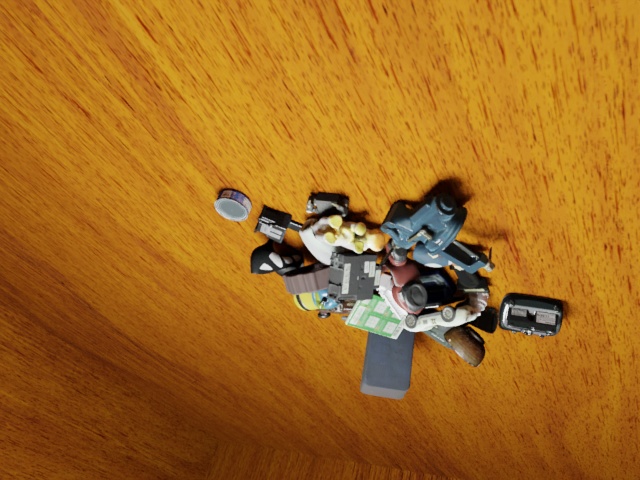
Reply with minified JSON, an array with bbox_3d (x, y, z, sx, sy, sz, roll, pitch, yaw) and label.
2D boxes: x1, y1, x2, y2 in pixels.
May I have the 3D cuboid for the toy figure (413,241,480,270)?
[{"bbox_3d":[0.293,0.037,1.227,0.155,0.064,0.057,11,121,18],"label":"toy figure"}]

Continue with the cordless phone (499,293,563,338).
[{"bbox_3d":[0.527,0.209,1.364,0.147,0.089,0.184,7,157,15],"label":"cordless phone"}]

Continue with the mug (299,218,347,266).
[{"bbox_3d":[-0.003,-0.004,1.302,0.107,0.081,0.110,48,163,-26],"label":"mug"}]

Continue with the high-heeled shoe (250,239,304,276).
[{"bbox_3d":[-0.111,0.088,1.415,0.086,0.145,0.248,2,142,24],"label":"high-heeled shoe"}]

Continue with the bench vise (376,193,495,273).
[{"bbox_3d":[0.253,0.002,1.134,0.240,0.129,0.223,34,139,-5],"label":"bench vise"}]

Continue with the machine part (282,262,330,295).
[{"bbox_3d":[-0.007,0.092,1.354,0.179,0.179,0.056,-10,96,36],"label":"machine part"}]

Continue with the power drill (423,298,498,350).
[{"bbox_3d":[0.389,0.237,1.463,0.232,0.086,0.207,28,153,-10],"label":"power drill"}]

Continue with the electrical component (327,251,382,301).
[{"bbox_3d":[0.084,0.084,1.271,0.134,0.114,0.058,2,-171,-36],"label":"electrical component"}]

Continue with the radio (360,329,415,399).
[{"bbox_3d":[0.198,0.332,1.549,0.131,0.229,0.073,12,147,1],"label":"radio"}]

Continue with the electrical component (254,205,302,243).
[{"bbox_3d":[-0.097,-0.031,1.325,0.119,0.048,0.074,24,147,-6],"label":"electrical component"}]

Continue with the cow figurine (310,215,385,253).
[{"bbox_3d":[0.063,-0.009,1.231,0.167,0.068,0.098,16,175,-29],"label":"cow figurine"}]

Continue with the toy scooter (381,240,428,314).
[{"bbox_3d":[0.191,0.090,1.297,0.075,0.183,0.135,-18,176,-18],"label":"toy scooter"}]

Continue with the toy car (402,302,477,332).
[{"bbox_3d":[0.299,0.199,1.366,0.073,0.056,0.202,-5,168,-45],"label":"toy car"}]

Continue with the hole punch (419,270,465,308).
[{"bbox_3d":[0.276,0.125,1.351,0.142,0.092,0.115,-15,169,34],"label":"hole punch"}]

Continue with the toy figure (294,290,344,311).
[{"bbox_3d":[-0.003,0.152,1.466,0.180,0.089,0.082,-1,177,44],"label":"toy figure"}]

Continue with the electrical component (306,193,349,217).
[{"bbox_3d":[0.015,-0.074,1.209,0.102,0.045,0.078,10,145,12],"label":"electrical component"}]

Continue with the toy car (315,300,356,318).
[{"bbox_3d":[0.070,0.185,1.523,0.202,0.053,0.089,3,106,24],"label":"toy car"}]

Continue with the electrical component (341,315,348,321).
[{"bbox_3d":[0.111,0.213,1.562,0.094,0.063,0.021,1,146,23],"label":"electrical component"}]

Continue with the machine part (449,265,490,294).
[{"bbox_3d":[0.354,0.090,1.293,0.084,0.039,0.138,-3,144,42],"label":"machine part"}]
